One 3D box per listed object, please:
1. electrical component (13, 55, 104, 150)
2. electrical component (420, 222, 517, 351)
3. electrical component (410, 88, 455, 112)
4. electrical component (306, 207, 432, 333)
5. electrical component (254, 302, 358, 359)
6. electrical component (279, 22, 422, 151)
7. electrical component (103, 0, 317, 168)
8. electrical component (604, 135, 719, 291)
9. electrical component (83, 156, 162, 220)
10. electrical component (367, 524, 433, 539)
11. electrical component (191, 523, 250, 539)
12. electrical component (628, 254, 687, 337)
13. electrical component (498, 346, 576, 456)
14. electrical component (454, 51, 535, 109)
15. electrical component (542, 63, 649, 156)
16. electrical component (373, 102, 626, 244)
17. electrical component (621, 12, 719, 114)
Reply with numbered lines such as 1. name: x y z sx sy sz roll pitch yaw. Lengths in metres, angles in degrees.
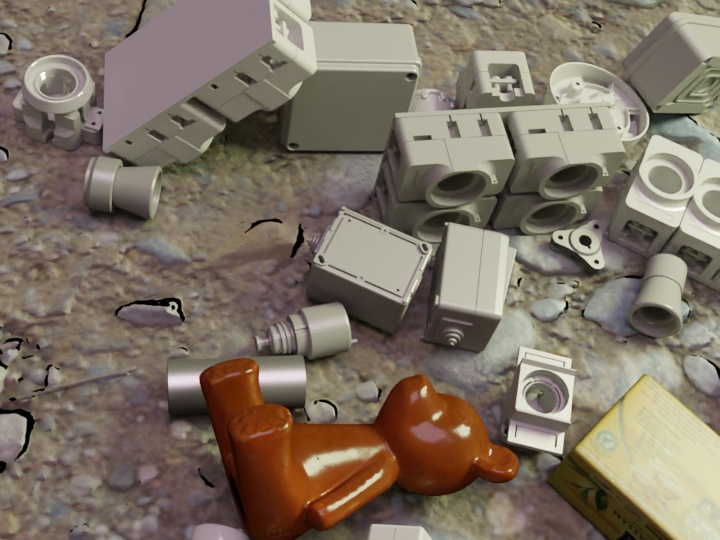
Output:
1. electrical component: -0.252 -0.142 0.903 0.078 0.057 0.058 18 57 1
2. electrical component: 0.087 0.020 0.863 0.061 0.061 0.096 12 58 -3
3. electrical component: 0.061 -0.127 0.960 0.048 0.048 0.062 3 65 -8
4. electrical component: 0.000 0.000 0.860 0.096 0.061 0.061 24 58 5
5. electrical component: -0.043 0.050 0.834 0.078 0.040 0.040 -10 61 -16
6. electrical component: -0.011 -0.156 0.926 0.109 0.108 0.056 -1 56 -11
7. electrical component: -0.124 -0.167 0.878 0.060 0.186 0.105 30 44 -45
8. electrical component: 0.305 -0.045 0.942 0.150 0.061 0.089 26 58 6
9. electrical component: -0.193 -0.067 0.876 0.055 0.045 0.045 10 58 -4
10. electrical component: 0.014 0.208 0.737 0.077 0.065 0.047 -3 55 23
11. electrical component: -0.100 0.208 0.726 0.040 0.040 0.078 12 57 -3
12. electrical component: 0.254 0.019 0.907 0.044 0.044 0.065 22 53 4
13. electrical component: 0.133 0.104 0.818 0.042 0.063 0.081 14 57 0
14. electrical component: 0.116 -0.149 0.956 0.050 0.089 0.055 -1 59 -11
15. electrical component: 0.213 -0.142 0.984 0.099 0.064 0.099 5 58 -7
16. electrical component: 0.115 -0.080 0.903 0.186 0.105 0.060 -5 60 -13
17. electrical component: 0.309 -0.193 1.005 0.113 0.078 0.057 -8 60 -45
